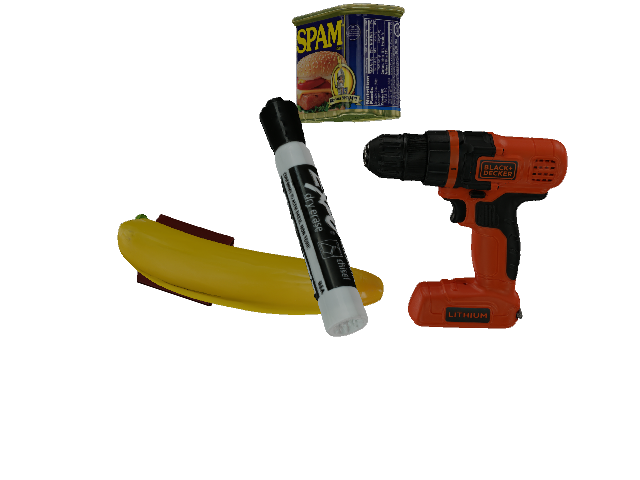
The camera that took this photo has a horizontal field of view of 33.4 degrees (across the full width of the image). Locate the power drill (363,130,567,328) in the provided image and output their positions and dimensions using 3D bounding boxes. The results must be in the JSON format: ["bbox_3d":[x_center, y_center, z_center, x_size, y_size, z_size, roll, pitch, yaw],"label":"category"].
[{"bbox_3d":[0.126,-0.011,0.989,0.184,0.188,0.057,3,26,-2],"label":"power drill"}]

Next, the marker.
[{"bbox_3d":[-0.005,-0.014,0.481,0.020,0.121,0.020,-14,-27,-8],"label":"marker"}]

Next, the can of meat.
[{"bbox_3d":[0.021,-0.136,0.841,0.057,0.084,0.102,-2,4,-31],"label":"can of meat"}]

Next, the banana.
[{"bbox_3d":[-0.060,0.014,0.675,0.198,0.037,0.069,17,34,27],"label":"banana"}]

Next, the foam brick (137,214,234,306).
[{"bbox_3d":[-0.129,0.019,1.018,0.078,0.051,0.053,18,34,7],"label":"foam brick"}]
